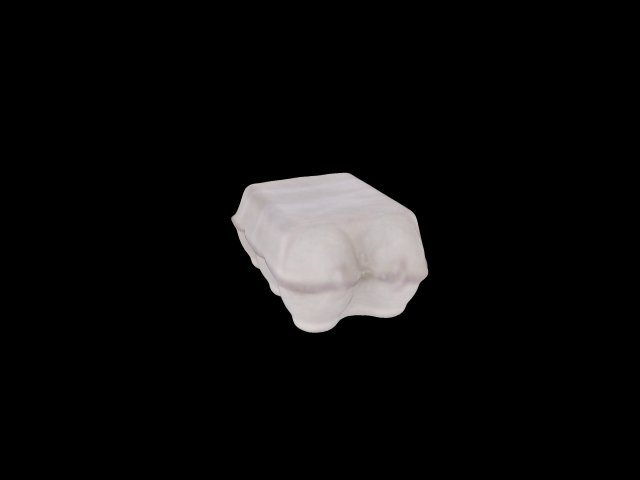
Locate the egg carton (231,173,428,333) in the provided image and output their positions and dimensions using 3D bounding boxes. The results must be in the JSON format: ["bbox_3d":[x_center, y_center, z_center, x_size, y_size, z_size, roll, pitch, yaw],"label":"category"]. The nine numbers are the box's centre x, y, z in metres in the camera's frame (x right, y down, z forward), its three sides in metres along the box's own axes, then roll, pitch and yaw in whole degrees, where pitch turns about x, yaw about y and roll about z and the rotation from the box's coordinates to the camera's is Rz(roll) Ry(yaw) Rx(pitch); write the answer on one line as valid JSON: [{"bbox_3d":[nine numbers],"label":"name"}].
[{"bbox_3d":[0.004,0.001,0.400,0.107,0.069,0.150,-9,24,-21],"label":"egg carton"}]
